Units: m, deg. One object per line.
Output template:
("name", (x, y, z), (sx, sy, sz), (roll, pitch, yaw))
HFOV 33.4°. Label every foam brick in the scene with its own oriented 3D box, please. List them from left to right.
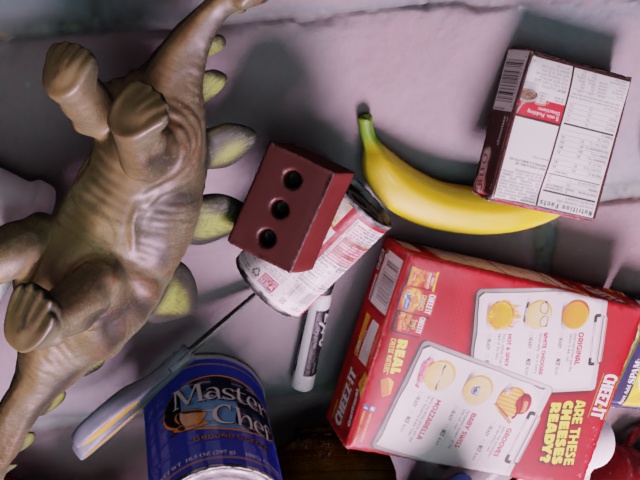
("foam brick", (-0.020, -0.023, 0.736), (0.053, 0.051, 0.078), (26, 102, 14))

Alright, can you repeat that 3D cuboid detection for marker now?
("marker", (-0.004, 0.069, 0.863), (0.020, 0.020, 0.121), (5, 118, -14))

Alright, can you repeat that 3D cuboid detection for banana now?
("banana", (0.111, -0.037, 0.817), (0.197, 0.037, 0.070), (14, 115, -19))

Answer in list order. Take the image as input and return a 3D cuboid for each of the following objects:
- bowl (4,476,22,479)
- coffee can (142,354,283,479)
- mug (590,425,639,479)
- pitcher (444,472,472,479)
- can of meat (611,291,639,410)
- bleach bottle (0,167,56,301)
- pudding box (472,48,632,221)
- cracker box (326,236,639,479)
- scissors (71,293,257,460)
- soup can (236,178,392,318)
("bowl", (-0.275, 0.249, 0.888), (0.162, 0.055, 0.162), (-5, 120, -9))
("coffee can", (-0.084, 0.170, 0.833), (0.102, 0.140, 0.103), (-5, 120, -9))
("mug", (0.296, 0.226, 0.981), (0.081, 0.093, 0.117), (22, 81, -17))
("pitcher", (0.026, 0.286, 0.833), (0.242, 0.145, 0.149), (-16, 97, -8))
("can of meat", (0.280, 0.099, 0.917), (0.083, 0.057, 0.102), (8, 117, -18))
("bleach bottle", (-0.312, -0.048, 0.710), (0.250, 0.068, 0.103), (30, 101, -21))
("pudding box", (0.172, -0.077, 0.789), (0.090, 0.039, 0.113), (11, 99, -19))
("cracker box", (0.131, 0.100, 0.863), (0.213, 0.072, 0.164), (13, 101, -18))
("scissors", (-0.115, 0.095, 0.803), (0.202, 0.096, 0.016), (-43, 83, 2))
("soup can", (-0.005, 0.001, 0.796), (0.068, 0.068, 0.102), (37, 107, -27))
